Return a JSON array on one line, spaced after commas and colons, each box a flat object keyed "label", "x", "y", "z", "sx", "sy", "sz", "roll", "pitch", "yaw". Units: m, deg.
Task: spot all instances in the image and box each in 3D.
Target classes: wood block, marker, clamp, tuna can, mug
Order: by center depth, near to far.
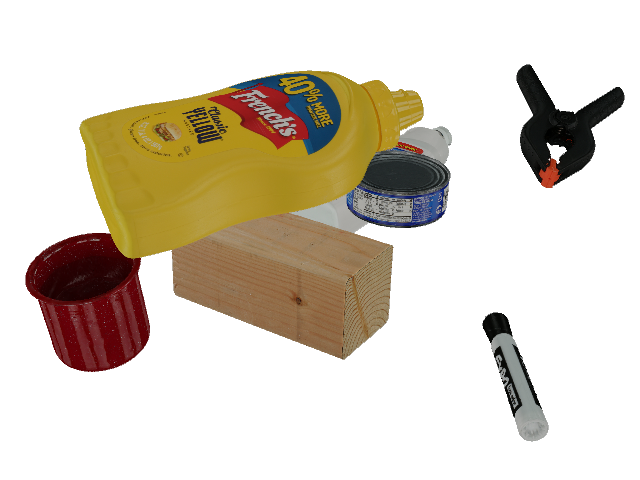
[{"label": "marker", "x": 0.129, "y": 0.087, "z": 0.718, "sx": 0.020, "sy": 0.020, "sz": 0.121, "roll": 0, "pitch": 32, "yaw": -5}, {"label": "mug", "x": -0.192, "y": 0.047, "z": 0.886, "sx": 0.093, "sy": 0.081, "sz": 0.117, "roll": -21, "pitch": 39, "yaw": -19}, {"label": "tuna can", "x": 0.064, "y": -0.043, "z": 0.888, "sx": 0.086, "sy": 0.034, "sz": 0.086, "roll": 2, "pitch": 28, "yaw": -1}, {"label": "wood block", "x": -0.041, "y": 0.031, "z": 1.064, "sx": 0.206, "sy": 0.091, "sz": 0.090, "roll": 19, "pitch": 33, "yaw": 28}, {"label": "clamp", "x": 0.252, "y": -0.129, "z": 1.156, "sx": 0.120, "sy": 0.039, "sz": 0.171, "roll": 18, "pitch": 48, "yaw": 18}]

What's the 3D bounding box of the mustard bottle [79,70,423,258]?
[{"label": "mustard bottle", "x": -0.031, "y": -0.053, "z": 0.600, "sx": 0.191, "sy": 0.058, "sz": 0.096, "roll": -16, "pitch": 42, "yaw": -15}]

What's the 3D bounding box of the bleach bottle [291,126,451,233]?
[{"label": "bleach bottle", "x": 0.070, "y": -0.085, "z": 1.326, "sx": 0.103, "sy": 0.068, "sz": 0.250, "roll": 27, "pitch": 45, "yaw": 34}]
